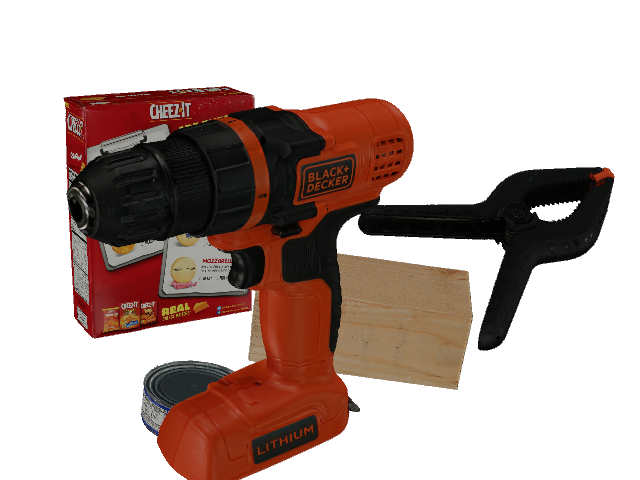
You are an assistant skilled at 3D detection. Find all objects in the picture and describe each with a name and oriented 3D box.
[{"bbox_3d":[-0.148,-0.030,0.992,0.163,0.214,0.072,-8,19,-29],"label":"cracker box"},{"bbox_3d":[-0.102,0.132,0.864,0.086,0.034,0.086,8,19,-3],"label":"tuna can"},{"bbox_3d":[0.039,0.075,1.059,0.206,0.090,0.090,8,28,1],"label":"wood block"},{"bbox_3d":[-0.037,0.027,0.523,0.184,0.188,0.057,-15,35,-36],"label":"power drill"},{"bbox_3d":[0.157,-0.001,0.846,0.209,0.036,0.165,-20,49,-18],"label":"clamp"}]
